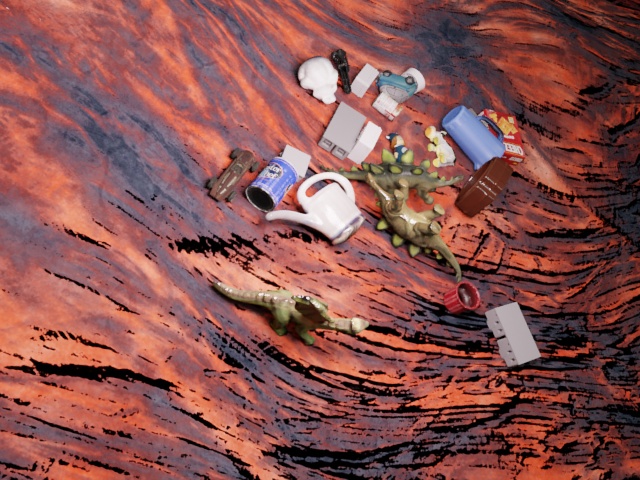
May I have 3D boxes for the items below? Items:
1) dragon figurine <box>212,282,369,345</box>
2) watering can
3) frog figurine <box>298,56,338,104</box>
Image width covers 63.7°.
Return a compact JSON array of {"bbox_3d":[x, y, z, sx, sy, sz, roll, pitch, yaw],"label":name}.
[{"bbox_3d":[-0.066,0.169,1.329,0.408,0.239,0.124,23,63,-17],"label":"dragon figurine"},{"bbox_3d":[0.005,-0.079,1.563,0.225,0.102,0.353,49,50,3],"label":"watering can"},{"bbox_3d":[-0.003,-0.557,1.807,0.137,0.121,0.162,-9,72,-9],"label":"frog figurine"}]
